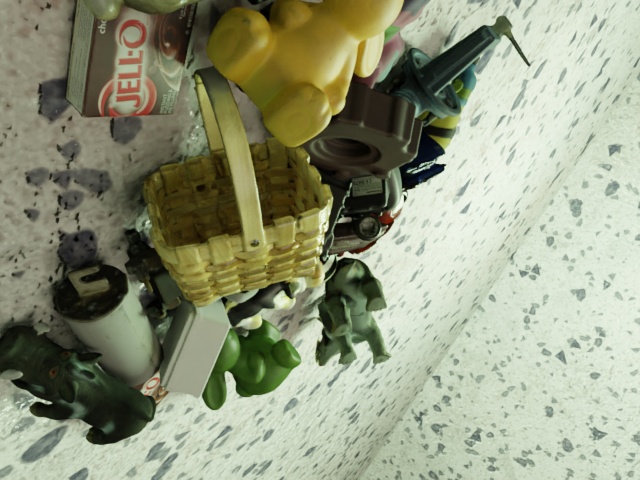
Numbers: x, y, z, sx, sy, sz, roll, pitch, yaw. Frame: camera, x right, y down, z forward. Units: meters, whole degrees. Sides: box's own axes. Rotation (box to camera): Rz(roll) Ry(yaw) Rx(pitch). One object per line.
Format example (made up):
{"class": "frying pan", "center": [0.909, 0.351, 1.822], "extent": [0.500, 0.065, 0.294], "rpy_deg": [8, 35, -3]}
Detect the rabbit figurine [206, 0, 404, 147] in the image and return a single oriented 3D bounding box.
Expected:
{"class": "rabbit figurine", "center": [0.012, -0.180, 0.485], "extent": [0.173, 0.122, 0.162], "rpy_deg": [-43, 176, 23]}

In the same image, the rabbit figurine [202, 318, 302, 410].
{"class": "rabbit figurine", "center": [-0.146, 0.193, 0.894], "extent": [0.159, 0.121, 0.170], "rpy_deg": [-46, 136, 6]}

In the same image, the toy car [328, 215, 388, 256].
{"class": "toy car", "center": [-0.002, -0.002, 0.784], "extent": [0.202, 0.053, 0.089], "rpy_deg": [-3, 169, -9]}

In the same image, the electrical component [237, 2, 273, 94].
{"class": "electrical component", "center": [-0.040, -0.211, 0.579], "extent": [0.119, 0.048, 0.074], "rpy_deg": [-44, 153, -15]}

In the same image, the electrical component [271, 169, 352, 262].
{"class": "electrical component", "center": [-0.038, -0.045, 0.701], "extent": [0.058, 0.134, 0.115], "rpy_deg": [175, -66, -77]}

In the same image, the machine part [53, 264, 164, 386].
{"class": "machine part", "center": [-0.241, 0.105, 0.631], "extent": [0.079, 0.079, 0.243], "rpy_deg": [-39, 152, -25]}

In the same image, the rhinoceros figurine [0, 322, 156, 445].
{"class": "rhinoceros figurine", "center": [-0.273, 0.164, 0.597], "extent": [0.190, 0.112, 0.073], "rpy_deg": [45, 50, -28]}

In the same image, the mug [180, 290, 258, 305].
{"class": "mug", "center": [-0.124, 0.035, 0.706], "extent": [0.107, 0.110, 0.080], "rpy_deg": [-34, 146, -58]}

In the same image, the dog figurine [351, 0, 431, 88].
{"class": "dog figurine", "center": [0.056, -0.268, 0.599], "extent": [0.191, 0.109, 0.219], "rpy_deg": [-8, 133, -56]}

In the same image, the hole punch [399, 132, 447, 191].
{"class": "hole punch", "center": [0.131, -0.137, 0.868], "extent": [0.142, 0.116, 0.092], "rpy_deg": [-26, 117, -41]}

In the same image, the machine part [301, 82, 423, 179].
{"class": "machine part", "center": [0.034, -0.130, 0.661], "extent": [0.179, 0.180, 0.056], "rpy_deg": [39, 57, -64]}

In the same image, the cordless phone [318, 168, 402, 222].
{"class": "cordless phone", "center": [0.057, -0.066, 0.833], "extent": [0.184, 0.147, 0.088], "rpy_deg": [37, 47, -72]}

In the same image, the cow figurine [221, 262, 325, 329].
{"class": "cow figurine", "center": [-0.078, 0.072, 0.798], "extent": [0.167, 0.068, 0.098], "rpy_deg": [-32, 161, 15]}

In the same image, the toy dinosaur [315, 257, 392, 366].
{"class": "toy dinosaur", "center": [0.056, 0.112, 1.024], "extent": [0.131, 0.192, 0.404], "rpy_deg": [-12, 136, -12]}

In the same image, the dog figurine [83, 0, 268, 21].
{"class": "dog figurine", "center": [-0.085, -0.216, 0.423], "extent": [0.172, 0.121, 0.190], "rpy_deg": [-51, 157, 7]}

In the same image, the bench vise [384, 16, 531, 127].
{"class": "bench vise", "center": [0.158, -0.225, 0.759], "extent": [0.240, 0.129, 0.223], "rpy_deg": [-34, 174, 33]}

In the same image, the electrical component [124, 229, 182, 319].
{"class": "electrical component", "center": [-0.196, 0.044, 0.621], "extent": [0.045, 0.078, 0.102], "rpy_deg": [-40, 152, -28]}

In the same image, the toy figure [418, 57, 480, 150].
{"class": "toy figure", "center": [0.209, -0.233, 0.905], "extent": [0.082, 0.089, 0.180], "rpy_deg": [-1, 128, -51]}

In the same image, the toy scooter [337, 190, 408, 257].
{"class": "toy scooter", "center": [0.083, -0.032, 0.972], "extent": [0.135, 0.075, 0.183], "rpy_deg": [-35, 160, -37]}
